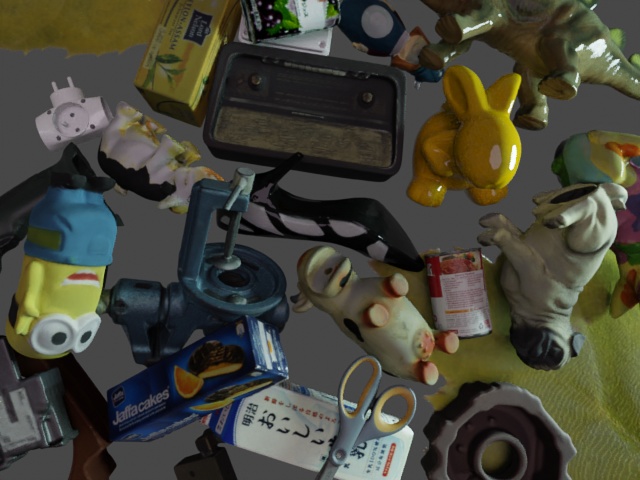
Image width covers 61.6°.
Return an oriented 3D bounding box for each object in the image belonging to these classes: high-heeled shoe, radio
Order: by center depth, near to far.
[{"bbox_3d":[-0.014,-0.150,0.643,0.230,0.073,0.131,8,86,-4],"label":"radio"},{"bbox_3d":[-0.001,-0.002,0.647,0.248,0.086,0.145,39,119,-18],"label":"high-heeled shoe"}]

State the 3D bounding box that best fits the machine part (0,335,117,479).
[{"bbox_3d":[-0.341,0.222,0.586,0.201,0.087,0.201,-37,89,-5],"label":"machine part"}]

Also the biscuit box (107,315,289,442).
[{"bbox_3d":[-0.135,0.153,0.573,0.203,0.059,0.063,-30,57,18],"label":"biscuit box"}]

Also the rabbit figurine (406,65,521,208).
[{"bbox_3d":[0.176,-0.105,0.597,0.122,0.173,0.162,10,102,-2],"label":"rabbit figurine"}]

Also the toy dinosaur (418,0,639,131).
[{"bbox_3d":[0.279,-0.244,0.650,0.471,0.105,0.198,26,73,-14],"label":"toy dinosaur"}]

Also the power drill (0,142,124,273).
[{"bbox_3d":[-0.328,-0.003,0.585,0.207,0.086,0.232,-31,66,-6],"label":"power drill"}]

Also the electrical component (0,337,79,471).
[{"bbox_3d":[-0.297,0.155,0.527,0.075,0.048,0.119,-23,87,-6],"label":"electrical component"}]

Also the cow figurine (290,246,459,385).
[{"bbox_3d":[0.050,0.080,0.616,0.194,0.127,0.085,45,61,-16],"label":"cow figurine"}]

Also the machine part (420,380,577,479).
[{"bbox_3d":[0.209,0.258,0.641,0.179,0.056,0.179,0,87,-4],"label":"machine part"}]

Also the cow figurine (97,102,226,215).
[{"bbox_3d":[-0.183,-0.075,0.609,0.167,0.068,0.098,38,95,22],"label":"cow figurine"}]

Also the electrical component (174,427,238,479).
[{"bbox_3d":[-0.120,0.272,0.622,0.078,0.045,0.102,-29,86,22],"label":"electrical component"}]

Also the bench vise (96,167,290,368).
[{"bbox_3d":[-0.128,0.027,0.576,0.224,0.129,0.240,13,121,-10],"label":"bench vise"}]

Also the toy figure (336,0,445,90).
[{"bbox_3d":[0.091,-0.247,0.670,0.154,0.058,0.064,33,122,-3],"label":"toy figure"}]

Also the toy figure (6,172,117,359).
[{"bbox_3d":[-0.245,0.025,0.516,0.082,0.089,0.180,9,89,-34],"label":"toy figure"}]

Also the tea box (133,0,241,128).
[{"bbox_3d":[-0.147,-0.230,0.627,0.068,0.098,0.169,18,86,-2],"label":"tea box"}]

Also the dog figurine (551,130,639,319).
[{"bbox_3d":[0.369,-0.010,0.650,0.192,0.108,0.219,8,88,-5],"label":"dog figurine"}]

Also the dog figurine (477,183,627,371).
[{"bbox_3d":[0.283,0.046,0.614,0.172,0.121,0.190,-21,100,34],"label":"dog figurine"}]
